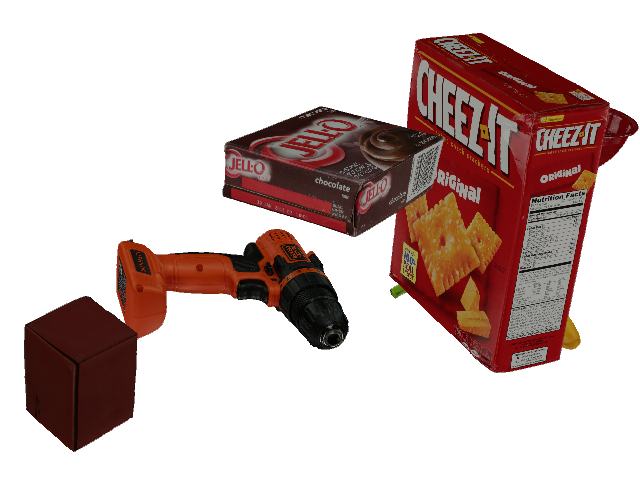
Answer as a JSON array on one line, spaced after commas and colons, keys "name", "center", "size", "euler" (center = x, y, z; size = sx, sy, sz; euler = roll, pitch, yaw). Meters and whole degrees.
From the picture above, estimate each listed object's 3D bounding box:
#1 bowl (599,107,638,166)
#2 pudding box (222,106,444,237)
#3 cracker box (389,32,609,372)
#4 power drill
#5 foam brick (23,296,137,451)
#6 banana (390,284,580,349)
[{"name": "bowl", "center": [0.265, -0.115, 1.183], "size": [0.162, 0.055, 0.162], "euler": [5, 23, -2]}, {"name": "pudding box", "center": [0.009, -0.044, 0.633], "size": [0.090, 0.039, 0.113], "euler": [18, 24, 25]}, {"name": "cracker box", "center": [0.126, -0.031, 0.819], "size": [0.072, 0.214, 0.164], "euler": [-10, 31, -24]}, {"name": "power drill", "center": [-0.082, 0.047, 0.953], "size": [0.187, 0.057, 0.184], "euler": [-1, 24, -20]}, {"name": "foam brick", "center": [-0.157, 0.086, 0.696], "size": [0.053, 0.078, 0.051], "euler": [32, 40, 28]}, {"name": "banana", "center": [0.174, 0.061, 1.080], "size": [0.198, 0.069, 0.037], "euler": [14, -38, 26]}]
